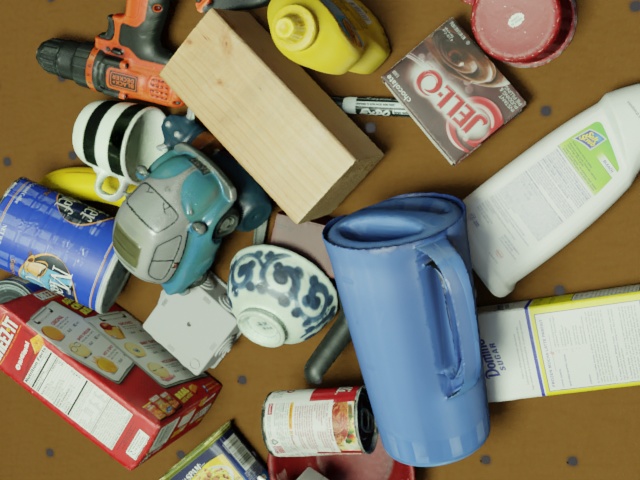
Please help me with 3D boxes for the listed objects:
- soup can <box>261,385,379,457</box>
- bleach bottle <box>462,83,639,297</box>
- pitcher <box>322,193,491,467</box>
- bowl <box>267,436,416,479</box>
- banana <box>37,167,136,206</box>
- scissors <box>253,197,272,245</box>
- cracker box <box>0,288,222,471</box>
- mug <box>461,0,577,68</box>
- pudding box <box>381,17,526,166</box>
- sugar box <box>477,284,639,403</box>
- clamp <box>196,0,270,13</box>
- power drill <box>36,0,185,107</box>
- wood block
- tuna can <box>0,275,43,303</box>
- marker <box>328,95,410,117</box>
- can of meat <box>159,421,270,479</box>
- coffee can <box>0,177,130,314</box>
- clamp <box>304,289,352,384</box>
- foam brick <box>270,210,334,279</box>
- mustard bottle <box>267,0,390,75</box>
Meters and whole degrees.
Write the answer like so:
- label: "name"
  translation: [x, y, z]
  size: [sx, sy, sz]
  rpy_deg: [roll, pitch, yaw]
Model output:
- label: "soup can"
  translation: [0.000, 0.181, 1.064]
  size: [0.102, 0.068, 0.068]
  rpy_deg: [-6, 97, 21]
- label: "bleach bottle"
  translation: [0.242, -0.056, 1.001]
  size: [0.251, 0.068, 0.102]
  rpy_deg: [-37, 87, 19]
- label: "pitcher"
  translation: [0.094, 0.088, 0.994]
  size: [0.145, 0.149, 0.243]
  rpy_deg: [-5, 111, 22]
- label: "bowl"
  translation: [0.029, 0.236, 1.130]
  size: [0.162, 0.055, 0.162]
  rpy_deg: [3, 100, 19]
- label: "banana"
  translation: [-0.249, -0.050, 1.190]
  size: [0.198, 0.037, 0.069]
  rpy_deg: [0, 128, 22]
- label: "scissors"
  translation: [-0.039, -0.062, 1.121]
  size: [0.096, 0.016, 0.202]
  rpy_deg: [-1, 99, 24]
- label: "cracker box"
  translation: [-0.233, 0.139, 1.148]
  size: [0.214, 0.164, 0.072]
  rpy_deg: [35, 107, 10]
- label: "mug"
  translation: [0.175, -0.210, 0.985]
  size: [0.117, 0.081, 0.093]
  rpy_deg: [29, 108, 12]
- label: "pudding box"
  translation: [0.127, -0.141, 1.025]
  size: [0.090, 0.039, 0.113]
  rpy_deg: [-40, 84, 2]
- label: "sugar box"
  translation: [0.237, 0.101, 1.039]
  size: [0.176, 0.048, 0.093]
  rpy_deg: [-9, 97, 24]
- label: "clamp"
  translation: [-0.041, -0.294, 1.070]
  size: [0.164, 0.036, 0.210]
  rpy_deg: [47, 113, 8]
- label: "power drill"
  translation: [-0.213, -0.241, 1.113]
  size: [0.184, 0.057, 0.188]
  rpy_deg: [15, 120, 14]
- label: "wood block"
  translation: [-0.047, -0.123, 1.054]
  size: [0.206, 0.090, 0.090]
  rpy_deg: [47, 112, 9]
- label: "tuna can"
  translation: [-0.353, 0.084, 1.249]
  size: [0.086, 0.033, 0.086]
  rpy_deg: [4, 101, 19]
- label: "marker"
  translation: [0.056, -0.134, 1.074]
  size: [0.121, 0.020, 0.020]
  rpy_deg: [5, 101, 18]
- label: "can of meat"
  translation: [-0.113, 0.265, 1.185]
  size: [0.102, 0.057, 0.084]
  rpy_deg: [-41, 87, 22]
- label: "coffee can"
  translation: [-0.276, 0.006, 1.152]
  size: [0.140, 0.102, 0.103]
  rpy_deg: [24, 107, 1]
- label: "clamp"
  translation: [0.041, 0.072, 1.079]
  size: [0.039, 0.120, 0.171]
  rpy_deg: [11, 103, 57]
- label: "foam brick"
  translation: [-0.007, 0.001, 1.103]
  size: [0.078, 0.051, 0.053]
  rpy_deg: [16, 104, 16]
- label: "mustard bottle"
  translation: [0.001, -0.196, 0.990]
  size: [0.058, 0.191, 0.096]
  rpy_deg: [-43, 84, 21]
